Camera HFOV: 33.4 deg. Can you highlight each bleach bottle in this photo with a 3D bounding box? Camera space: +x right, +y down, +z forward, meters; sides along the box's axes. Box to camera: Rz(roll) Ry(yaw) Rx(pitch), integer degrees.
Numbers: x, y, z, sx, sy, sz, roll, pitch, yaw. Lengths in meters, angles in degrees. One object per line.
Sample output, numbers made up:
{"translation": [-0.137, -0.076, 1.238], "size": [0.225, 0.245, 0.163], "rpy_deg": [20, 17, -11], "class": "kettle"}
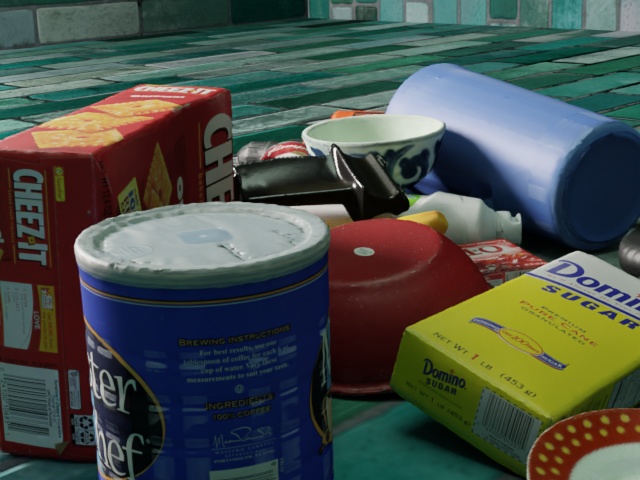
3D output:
{"translation": [0.032, -0.007, 0.836], "size": [0.251, 0.068, 0.102], "rpy_deg": [1, 18, 1], "class": "bleach bottle"}

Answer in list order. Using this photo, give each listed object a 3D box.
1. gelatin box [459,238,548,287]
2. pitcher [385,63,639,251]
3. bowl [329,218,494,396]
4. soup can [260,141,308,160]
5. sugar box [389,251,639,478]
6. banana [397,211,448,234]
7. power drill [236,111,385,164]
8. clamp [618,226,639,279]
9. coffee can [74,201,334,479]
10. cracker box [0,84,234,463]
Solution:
{"translation": [0.111, 0.025, 0.770], "size": [0.089, 0.030, 0.073], "rpy_deg": [-6, 16, -17], "class": "gelatin box"}
{"translation": [0.162, -0.067, 0.941], "size": [0.144, 0.149, 0.243], "rpy_deg": [13, 10, -32], "class": "pitcher"}
{"translation": [0.033, 0.030, 0.662], "size": [0.162, 0.055, 0.162], "rpy_deg": [-8, 24, 4], "class": "bowl"}
{"translation": [-0.026, -0.046, 0.967], "size": [0.068, 0.068, 0.102], "rpy_deg": [-2, 17, -1], "class": "soup can"}
{"translation": [0.130, 0.060, 0.584], "size": [0.093, 0.048, 0.175], "rpy_deg": [31, 35, 33], "class": "sugar box"}
{"translation": [-0.008, 0.013, 0.762], "size": [0.198, 0.069, 0.037], "rpy_deg": [-3, 52, 0], "class": "banana"}
{"translation": [0.021, -0.096, 1.159], "size": [0.184, 0.057, 0.187], "rpy_deg": [7, 20, 15], "class": "power drill"}
{"translation": [0.273, 0.018, 0.763], "size": [0.120, 0.039, 0.171], "rpy_deg": [4, 16, 5], "class": "clamp"}
{"translation": [-0.045, 0.064, 0.448], "size": [0.103, 0.140, 0.103], "rpy_deg": [-2, 16, 0], "class": "coffee can"}
{"translation": [-0.109, 0.006, 0.617], "size": [0.072, 0.164, 0.213], "rpy_deg": [5, 17, 13], "class": "cracker box"}
